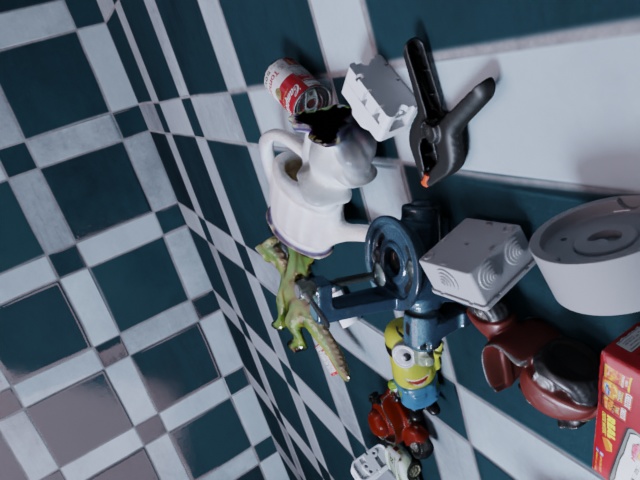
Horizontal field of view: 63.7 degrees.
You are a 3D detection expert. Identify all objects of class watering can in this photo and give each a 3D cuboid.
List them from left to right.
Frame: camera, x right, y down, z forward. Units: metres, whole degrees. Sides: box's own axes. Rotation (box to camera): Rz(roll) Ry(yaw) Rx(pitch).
[{"bbox_3d":[0.003,-0.045,0.886,0.105,0.352,0.219,-32,-26,-27],"label":"watering can"}]

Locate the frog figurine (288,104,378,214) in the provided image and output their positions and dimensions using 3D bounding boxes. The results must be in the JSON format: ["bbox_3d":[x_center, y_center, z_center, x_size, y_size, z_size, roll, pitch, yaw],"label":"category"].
[{"bbox_3d":[0.024,-0.108,0.743,0.138,0.156,0.124,25,54,36],"label":"frog figurine"}]

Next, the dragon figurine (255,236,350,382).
[{"bbox_3d":[-0.041,0.114,1.175,0.123,0.238,0.415,-18,30,-27],"label":"dragon figurine"}]
